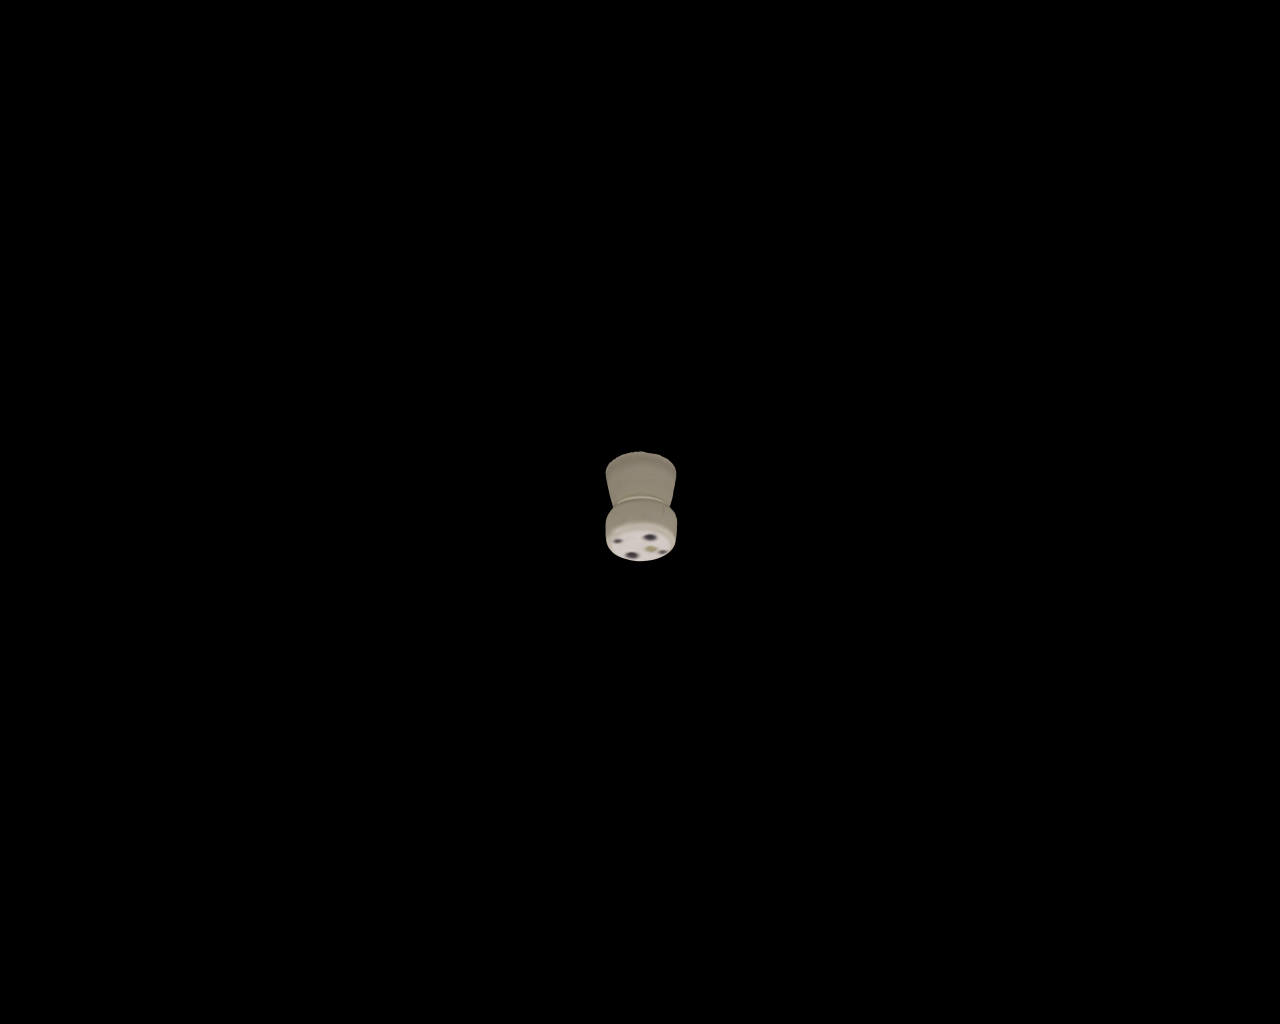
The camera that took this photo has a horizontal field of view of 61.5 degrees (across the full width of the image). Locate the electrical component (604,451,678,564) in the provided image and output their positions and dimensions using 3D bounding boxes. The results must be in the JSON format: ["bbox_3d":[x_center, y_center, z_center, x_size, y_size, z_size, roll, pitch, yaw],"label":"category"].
[{"bbox_3d":[0.001,-0.003,0.650,0.045,0.055,0.044,0,-34,0],"label":"electrical component"}]
